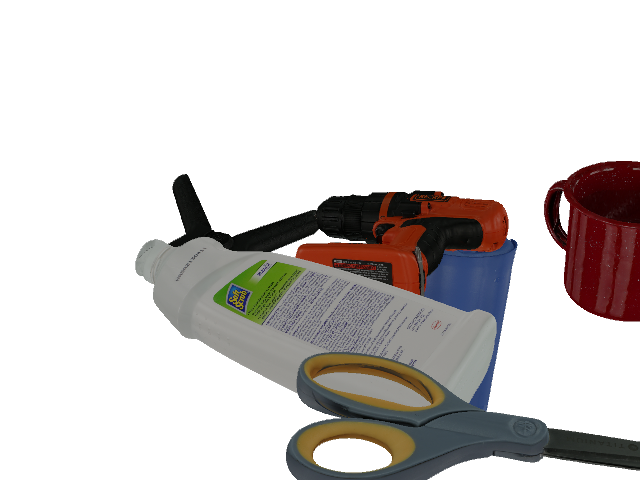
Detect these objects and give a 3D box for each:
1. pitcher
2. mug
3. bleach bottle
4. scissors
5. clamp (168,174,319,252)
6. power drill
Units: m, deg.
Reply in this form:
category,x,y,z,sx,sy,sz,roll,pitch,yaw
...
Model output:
category,x,y,z,sx,sy,sz,roll,pitch,yaw
pitcher,0.145,0.106,1.264,0.149,0.243,0.145,7,19,10
mug,0.203,-0.002,0.741,0.093,0.081,0.117,-27,39,-34
bleach bottle,-0.014,0.051,0.734,0.251,0.068,0.102,22,48,22
scissors,0.073,0.093,0.453,0.202,0.016,0.096,16,34,23
clamp,-0.112,0.005,1.069,0.165,0.036,0.209,19,39,15
power drill,0.051,0.002,0.918,0.185,0.057,0.187,2,20,26
